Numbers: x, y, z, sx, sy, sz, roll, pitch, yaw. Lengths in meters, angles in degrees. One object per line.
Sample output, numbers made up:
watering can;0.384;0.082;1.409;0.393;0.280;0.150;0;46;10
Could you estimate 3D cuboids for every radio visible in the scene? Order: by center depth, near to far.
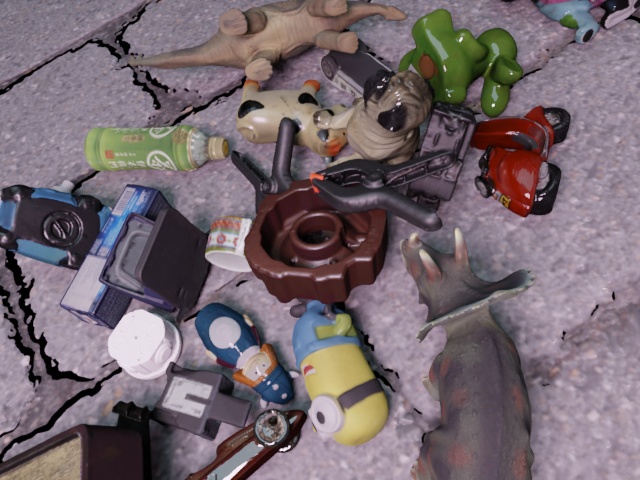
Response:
radio;-0.280;0.285;0.544;0.230;0.073;0.131;-30;56;23

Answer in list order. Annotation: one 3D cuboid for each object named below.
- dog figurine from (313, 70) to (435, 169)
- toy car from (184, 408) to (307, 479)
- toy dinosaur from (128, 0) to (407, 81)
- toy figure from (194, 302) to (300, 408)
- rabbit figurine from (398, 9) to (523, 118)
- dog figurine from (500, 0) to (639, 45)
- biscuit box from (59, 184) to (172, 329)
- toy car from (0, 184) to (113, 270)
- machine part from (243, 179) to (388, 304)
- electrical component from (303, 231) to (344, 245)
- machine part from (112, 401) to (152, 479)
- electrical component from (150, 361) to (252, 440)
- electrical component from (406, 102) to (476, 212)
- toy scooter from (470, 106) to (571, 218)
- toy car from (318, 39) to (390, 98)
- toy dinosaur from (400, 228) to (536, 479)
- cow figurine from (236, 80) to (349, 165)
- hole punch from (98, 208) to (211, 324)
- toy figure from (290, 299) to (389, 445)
dog figurine;0.103;-0.151;0.685;0.172;0.191;0.121;-26;95;-32
toy car;-0.099;0.244;0.570;0.202;0.089;0.053;-40;65;-11
toy dinosaur;-0.097;-0.323;0.863;0.472;0.104;0.199;-9;26;1
toy figure;-0.092;0.139;0.652;0.155;0.057;0.064;39;103;26
rabbit figurine;0.231;-0.268;0.795;0.170;0.121;0.159;-22;61;-20
dog figurine;0.388;-0.426;0.860;0.191;0.108;0.219;-32;57;-8
biscuit box;-0.278;0.019;0.754;0.059;0.062;0.202;11;62;17
toy car;-0.385;-0.015;0.767;0.161;0.103;0.109;13;77;-30
machine part;-0.001;-0.002;0.648;0.179;0.056;0.179;-7;47;8
electrical component;0.026;-0.012;0.725;0.102;0.045;0.078;-42;41;-16
machine part;-0.211;0.250;0.597;0.084;0.039;0.138;0;90;19
electrical component;-0.133;0.192;0.632;0.119;0.047;0.075;7;62;15
electrical component;0.156;-0.107;0.698;0.058;0.134;0.115;18;24;10
toy scooter;0.254;-0.114;0.720;0.135;0.075;0.184;13;60;17
toy car;0.073;-0.252;0.848;0.073;0.056;0.202;-34;57;-11
toy dinosaur;0.145;0.175;0.504;0.131;0.192;0.405;-3;58;12
cow figurine;-0.033;-0.176;0.808;0.195;0.085;0.127;6;56;12
hole punch;-0.212;0.028;0.709;0.092;0.115;0.142;-4;58;29
toy figure;0.018;0.141;0.615;0.089;0.082;0.180;-15;55;-1
